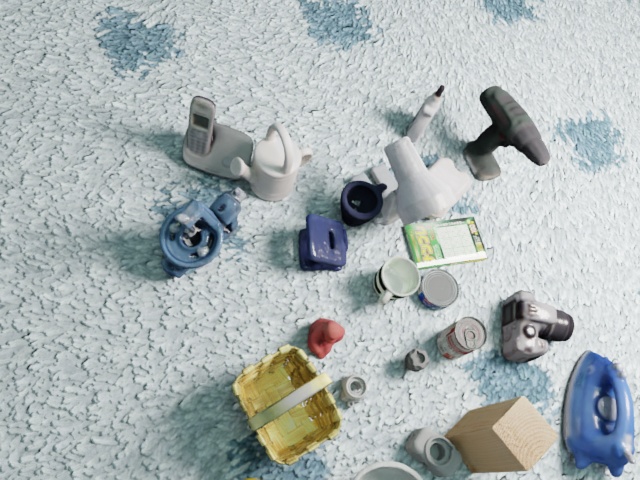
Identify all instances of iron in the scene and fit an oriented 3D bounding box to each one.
[{"bbox_3d":[0.579,0.333,1.153,0.119,0.141,0.258,14,65,-6],"label":"iron"}]

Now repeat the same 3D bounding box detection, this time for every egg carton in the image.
[{"bbox_3d":[0.273,-0.121,1.317,0.107,0.069,0.150,42,65,7],"label":"egg carton"}]

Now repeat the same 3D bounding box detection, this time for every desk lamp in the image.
[{"bbox_3d":[0.172,-0.109,1.209,0.118,0.213,0.203,-27,75,-21],"label":"desk lamp"}]

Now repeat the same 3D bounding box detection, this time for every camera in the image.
[{"bbox_3d":[0.468,0.186,1.213,0.137,0.100,0.143,13,65,-7],"label":"camera"}]

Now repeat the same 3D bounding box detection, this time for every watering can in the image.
[{"bbox_3d":[-0.096,-0.162,1.183,0.101,0.194,0.173,45,66,9],"label":"watering can"}]

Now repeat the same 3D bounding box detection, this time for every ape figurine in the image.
[{"bbox_3d":[0.015,0.184,1.117,0.078,0.092,0.076,-9,70,-16],"label":"ape figurine"}]

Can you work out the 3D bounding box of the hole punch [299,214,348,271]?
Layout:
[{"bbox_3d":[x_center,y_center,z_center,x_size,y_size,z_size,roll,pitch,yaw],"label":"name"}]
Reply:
[{"bbox_3d":[0.011,0.004,1.193,0.101,0.091,0.108,1,67,-12],"label":"hole punch"}]

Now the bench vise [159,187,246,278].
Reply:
[{"bbox_3d":[-0.228,-0.043,1.088,0.121,0.219,0.207,24,64,-2],"label":"bench vise"}]

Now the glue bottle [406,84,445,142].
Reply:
[{"bbox_3d":[0.252,-0.303,1.332,0.037,0.173,0.078,27,64,0],"label":"glue bottle"}]

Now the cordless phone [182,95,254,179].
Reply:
[{"bbox_3d":[-0.209,-0.215,1.184,0.147,0.185,0.094,15,65,-6],"label":"cordless phone"}]

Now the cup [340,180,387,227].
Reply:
[{"bbox_3d":[0.090,-0.076,1.243,0.118,0.095,0.091,-34,78,-23],"label":"cup"}]

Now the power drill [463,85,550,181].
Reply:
[{"bbox_3d":[0.419,-0.227,1.318,0.076,0.208,0.229,-17,72,-18],"label":"power drill"}]

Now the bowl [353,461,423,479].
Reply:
[{"bbox_3d":[0.116,0.485,1.021,0.167,0.074,0.167,5,66,-11],"label":"bowl"}]
